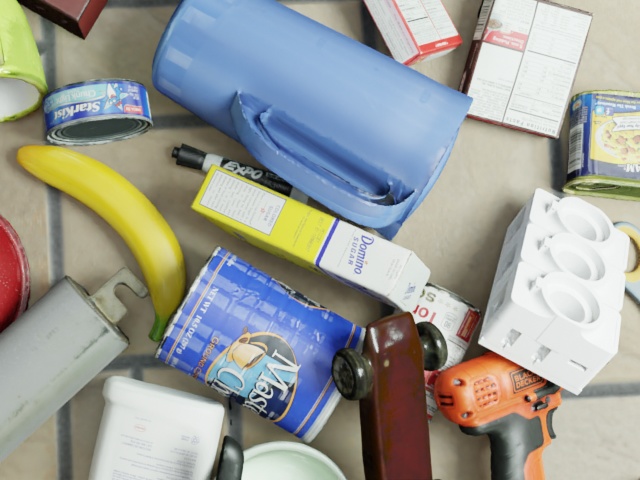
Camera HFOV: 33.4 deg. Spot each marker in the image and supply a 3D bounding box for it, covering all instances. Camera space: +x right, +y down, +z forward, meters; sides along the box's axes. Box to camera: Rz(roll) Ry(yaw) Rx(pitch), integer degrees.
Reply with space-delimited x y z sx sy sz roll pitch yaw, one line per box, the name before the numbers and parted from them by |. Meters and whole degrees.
marker | -0.067 -0.056 0.903 0.121 0.020 0.020 18 83 -3

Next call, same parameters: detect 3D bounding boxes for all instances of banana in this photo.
banana | -0.168 -0.013 0.881 0.069 0.037 0.198 -36 89 -8

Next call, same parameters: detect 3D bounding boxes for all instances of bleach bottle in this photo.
bleach bottle | -0.153 0.242 0.847 0.102 0.068 0.251 15 86 -3

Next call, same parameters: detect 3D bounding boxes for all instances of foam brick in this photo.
foam brick | -0.219 -0.213 0.887 0.078 0.053 0.051 29 83 -1

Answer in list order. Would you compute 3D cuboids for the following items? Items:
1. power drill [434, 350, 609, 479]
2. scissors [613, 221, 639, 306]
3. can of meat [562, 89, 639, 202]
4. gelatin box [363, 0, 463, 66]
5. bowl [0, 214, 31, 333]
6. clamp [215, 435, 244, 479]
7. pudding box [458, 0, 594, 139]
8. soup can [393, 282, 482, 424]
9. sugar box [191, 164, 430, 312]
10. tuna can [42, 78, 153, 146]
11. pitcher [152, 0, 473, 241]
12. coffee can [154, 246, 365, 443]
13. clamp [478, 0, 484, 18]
power drill | 0.186 0.170 0.872 0.184 0.057 0.187 -14 90 -29
scissors | 0.279 0.070 0.924 0.096 0.016 0.202 14 83 -2
can of meat | 0.263 -0.081 0.917 0.102 0.057 0.084 6 82 -5
gelatin box | 0.074 -0.194 0.904 0.073 0.030 0.089 -26 87 -51
bowl | -0.318 0.034 0.854 0.162 0.055 0.162 0 85 -6
clamp | -0.088 0.257 0.800 0.164 0.036 0.210 -32 99 4
pudding box | 0.173 -0.151 0.912 0.090 0.039 0.113 14 101 -6
soup can | 0.082 0.091 0.878 0.068 0.068 0.102 28 84 -2
sugar box | -0.006 0.001 0.840 0.176 0.093 0.048 26 86 19
tuna can | -0.180 -0.103 0.864 0.086 0.086 0.034 -9 84 -6
pitcher | -0.012 -0.107 0.854 0.243 0.149 0.145 29 83 1
coffee can | -0.046 0.083 0.850 0.140 0.103 0.103 30 83 -2
clamp | 0.174 -0.276 0.937 0.171 0.039 0.120 -28 99 -4
